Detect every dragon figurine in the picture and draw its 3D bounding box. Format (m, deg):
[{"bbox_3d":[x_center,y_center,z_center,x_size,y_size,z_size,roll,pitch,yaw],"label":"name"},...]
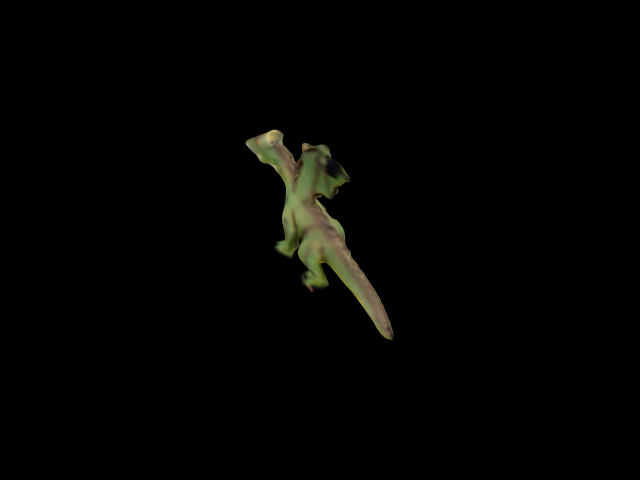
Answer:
[{"bbox_3d":[0.003,-0.043,0.850,0.123,0.237,0.416,-30,55,-23],"label":"dragon figurine"}]
